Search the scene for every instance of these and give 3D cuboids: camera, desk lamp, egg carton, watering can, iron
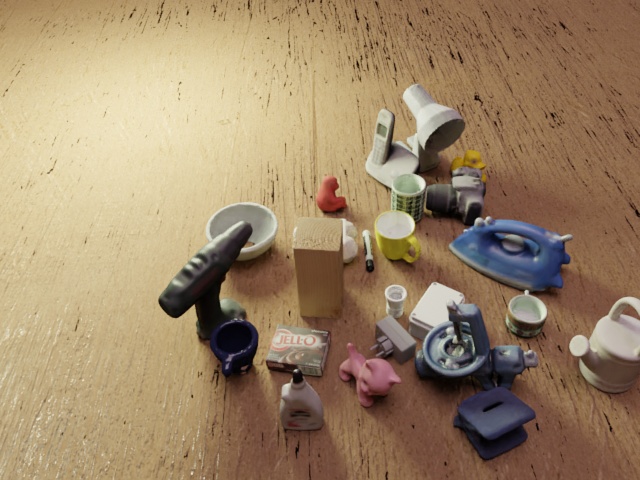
[{"bbox_3d":[0.328,-0.119,1.397,0.136,0.101,0.143,3,46,6],"label":"camera"},{"bbox_3d":[0.270,-0.280,1.481,0.118,0.214,0.202,-21,48,-17],"label":"desk lamp"},{"bbox_3d":[0.012,0.005,1.314,0.150,0.069,0.107,-2,45,2],"label":"egg carton"},{"bbox_3d":[0.533,0.184,1.019,0.173,0.194,0.100,-27,50,-21],"label":"watering can"},{"bbox_3d":[0.410,0.008,1.238,0.257,0.141,0.119,18,49,20],"label":"iron"}]

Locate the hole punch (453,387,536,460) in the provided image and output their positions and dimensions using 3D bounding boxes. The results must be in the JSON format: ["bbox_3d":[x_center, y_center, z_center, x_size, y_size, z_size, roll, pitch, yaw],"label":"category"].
[{"bbox_3d":[0.297,0.304,0.986,0.109,0.091,0.101,-20,48,-16],"label":"hole punch"}]

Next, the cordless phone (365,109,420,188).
[{"bbox_3d":[0.188,-0.229,1.455,0.094,0.185,0.147,-34,53,-27],"label":"cordless phone"}]

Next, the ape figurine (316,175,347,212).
[{"bbox_3d":[0.027,-0.120,1.421,0.076,0.092,0.077,-13,46,-9],"label":"ape figurine"}]

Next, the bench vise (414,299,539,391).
[{"bbox_3d":[0.280,0.177,1.022,0.207,0.220,0.121,-7,45,-3],"label":"bench vise"}]

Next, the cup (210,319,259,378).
[{"bbox_3d":[-0.160,0.223,1.090,0.091,0.095,0.118,3,45,6],"label":"cup"}]

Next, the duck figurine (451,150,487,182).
[{"bbox_3d":[0.387,-0.195,1.480,0.078,0.086,0.104,-29,50,-23],"label":"duck figurine"}]

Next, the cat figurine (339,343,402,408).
[{"bbox_3d":[0.089,0.240,1.043,0.067,0.118,0.127,-28,50,-22],"label":"cat figurine"}]

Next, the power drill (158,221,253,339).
[{"bbox_3d":[-0.210,0.093,1.141,0.075,0.209,0.230,29,53,28],"label":"power drill"}]

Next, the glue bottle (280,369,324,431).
[{"bbox_3d":[-0.035,0.271,0.980,0.078,0.173,0.037,-3,45,0],"label":"glue bottle"}]

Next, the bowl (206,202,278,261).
[{"bbox_3d":[-0.177,-0.007,1.333,0.167,0.075,0.167,-2,45,2],"label":"bowl"}]
